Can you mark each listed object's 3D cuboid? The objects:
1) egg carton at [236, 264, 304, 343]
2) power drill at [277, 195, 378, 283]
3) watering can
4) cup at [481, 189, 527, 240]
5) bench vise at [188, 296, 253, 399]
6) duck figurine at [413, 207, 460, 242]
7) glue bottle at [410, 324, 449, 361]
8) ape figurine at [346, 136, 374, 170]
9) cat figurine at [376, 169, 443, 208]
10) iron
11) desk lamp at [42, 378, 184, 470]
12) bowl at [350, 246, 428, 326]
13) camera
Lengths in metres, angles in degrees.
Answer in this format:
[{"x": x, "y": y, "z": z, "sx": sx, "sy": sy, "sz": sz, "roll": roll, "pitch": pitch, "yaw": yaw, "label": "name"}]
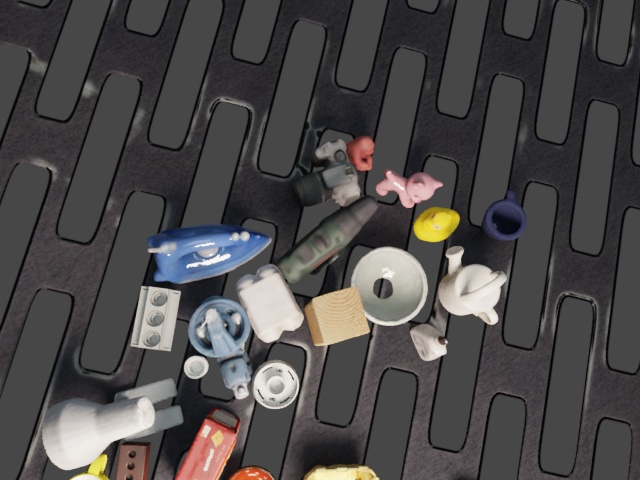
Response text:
[{"x": -0.108, "y": 0.133, "z": 1.204, "sx": 0.107, "sy": 0.069, "sz": 0.150, "roll": -28, "pitch": 84, "yaw": -11, "label": "egg carton"}, {"x": 0.011, "y": 0.004, "z": 1.170, "sx": 0.230, "sy": 0.208, "sz": 0.075, "roll": -40, "pitch": 86, "yaw": -12, "label": "power drill"}, {"x": 0.318, "y": 0.097, "z": 1.196, "sx": 0.173, "sy": 0.194, "sz": 0.101, "roll": 37, "pitch": 78, "yaw": 1, "label": "watering can"}, {"x": 0.403, "y": -0.050, "z": 1.283, "sx": 0.091, "sy": 0.095, "sz": 0.118, "roll": 15, "pitch": 78, "yaw": -4, "label": "cup"}, {"x": -0.174, "y": 0.197, "z": 1.107, "sx": 0.121, "sy": 0.219, "sz": 0.207, "roll": -37, "pitch": 85, "yaw": -11, "label": "bench vise"}, {"x": 0.266, "y": -0.041, "z": 1.270, "sx": 0.104, "sy": 0.086, "sz": 0.077, "roll": -17, "pitch": 82, "yaw": -9, "label": "duck figurine"}, {"x": 0.232, "y": 0.210, "z": 1.176, "sx": 0.037, "sy": 0.173, "sz": 0.078, "roll": -20, "pitch": 82, "yaw": -9, "label": "glue bottle"}, {"x": 0.096, "y": -0.202, "z": 1.277, "sx": 0.076, "sy": 0.092, "sz": 0.078, "roll": 29, "pitch": 78, "yaw": 0, "label": "ape figurine"}, {"x": 0.198, "y": -0.123, "z": 1.261, "sx": 0.128, "sy": 0.117, "sz": 0.067, "roll": 24, "pitch": 78, "yaw": -2, "label": "cat figurine"}, {"x": -0.225, "y": 0.010, "z": 1.176, "sx": 0.258, "sy": 0.141, "sz": 0.118, "roll": -12, "pitch": 81, "yaw": -9, "label": "iron"}, {"x": -0.375, "y": 0.331, "z": 1.063, "sx": 0.203, "sy": 0.213, "sz": 0.118, "roll": -16, "pitch": 82, "yaw": -9, "label": "desk lamp"}, {"x": 0.143, "y": 0.102, "z": 1.236, "sx": 0.167, "sy": 0.074, "sz": 0.167, "roll": 1, "pitch": 80, "yaw": -6, "label": "bowl"}, {"x": 0.008, "y": -0.138, "z": 1.251, "sx": 0.137, "sy": 0.100, "sz": 0.143, "roll": -18, "pitch": 82, "yaw": -9, "label": "camera"}]
